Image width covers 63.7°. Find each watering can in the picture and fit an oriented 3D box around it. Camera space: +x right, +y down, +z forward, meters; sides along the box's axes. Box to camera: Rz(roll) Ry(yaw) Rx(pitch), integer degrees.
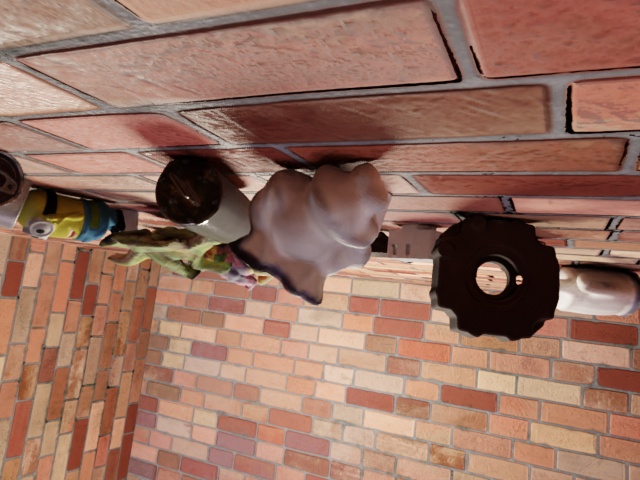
[{"bbox_3d":[0.593,0.109,1.119,0.224,0.105,0.345,5,-7,6],"label":"watering can"}]

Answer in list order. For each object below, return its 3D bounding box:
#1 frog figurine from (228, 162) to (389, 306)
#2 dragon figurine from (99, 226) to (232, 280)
[{"bbox_3d":[0.002,-0.027,0.539,0.138,0.157,0.124,44,23,11],"label":"frog figurine"},{"bbox_3d":[-0.333,0.007,1.038,0.409,0.124,0.240,-9,-15,18],"label":"dragon figurine"}]
